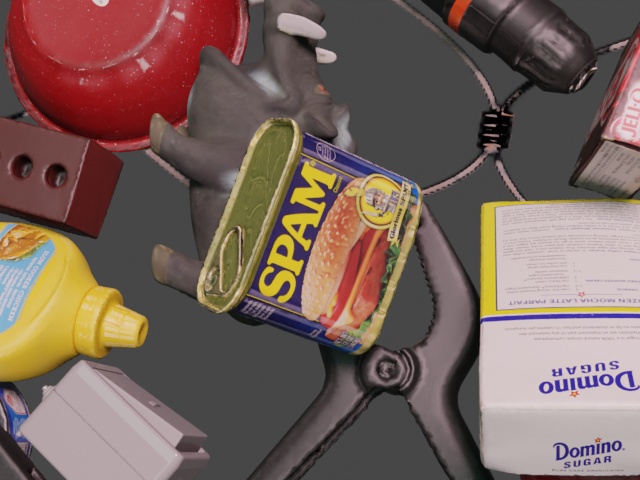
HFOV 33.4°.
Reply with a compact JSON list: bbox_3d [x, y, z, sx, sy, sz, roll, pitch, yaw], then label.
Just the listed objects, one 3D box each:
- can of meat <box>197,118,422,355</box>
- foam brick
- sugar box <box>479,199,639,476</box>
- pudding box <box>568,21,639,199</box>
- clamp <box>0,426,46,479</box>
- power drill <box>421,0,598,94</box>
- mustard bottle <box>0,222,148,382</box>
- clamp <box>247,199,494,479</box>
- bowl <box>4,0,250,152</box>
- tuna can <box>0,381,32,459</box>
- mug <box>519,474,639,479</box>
[{"bbox_3d":[-0.004,0.001,0.546,0.083,0.058,0.102,22,86,-26],"label":"can of meat"},{"bbox_3d":[-0.168,-0.038,0.637,0.078,0.051,0.053,14,82,12],"label":"foam brick"},{"bbox_3d":[0.124,0.040,0.517,0.093,0.176,0.048,-1,123,11],"label":"sugar box"},{"bbox_3d":[0.168,-0.073,0.553,0.039,0.113,0.090,24,84,10],"label":"pudding box"},{"bbox_3d":[-0.225,0.119,0.586,0.171,0.039,0.120,2,85,8],"label":"clamp"},{"bbox_3d":[0.131,-0.197,0.614,0.187,0.057,0.184,-46,75,-2],"label":"power drill"},{"bbox_3d":[-0.191,0.032,0.619,0.192,0.058,0.096,12,53,11],"label":"mustard bottle"},{"bbox_3d":[0.029,0.078,0.586,0.165,0.036,0.210,-1,76,11],"label":"clamp"},{"bbox_3d":[-0.127,-0.138,0.648,0.162,0.055,0.162,-2,79,9],"label":"bowl"},{"bbox_3d":[-0.214,0.116,0.623,0.086,0.033,0.086,-2,79,9],"label":"tuna can"},{"bbox_3d":[0.149,0.114,0.523,0.093,0.117,0.081,-2,67,-33],"label":"mug"}]
